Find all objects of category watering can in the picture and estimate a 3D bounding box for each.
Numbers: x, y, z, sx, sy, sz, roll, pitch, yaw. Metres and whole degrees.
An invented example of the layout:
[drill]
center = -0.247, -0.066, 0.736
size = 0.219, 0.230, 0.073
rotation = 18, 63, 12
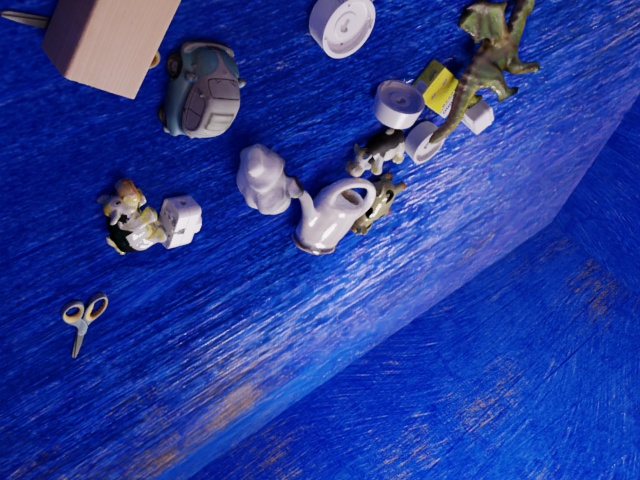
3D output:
[watering can]
center = 0.004, -0.063, 1.246
size = 0.349, 0.220, 0.105
rotation = -7, 49, -50

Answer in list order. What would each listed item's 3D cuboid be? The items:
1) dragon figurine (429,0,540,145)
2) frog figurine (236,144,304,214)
[dragon figurine]
center = 0.365, -0.424, 1.178
size = 0.413, 0.238, 0.123
rotation = -42, 36, -12
[frog figurine]
center = -0.112, -0.113, 0.969
size = 0.122, 0.137, 0.160
rotation = -18, -1, 16
